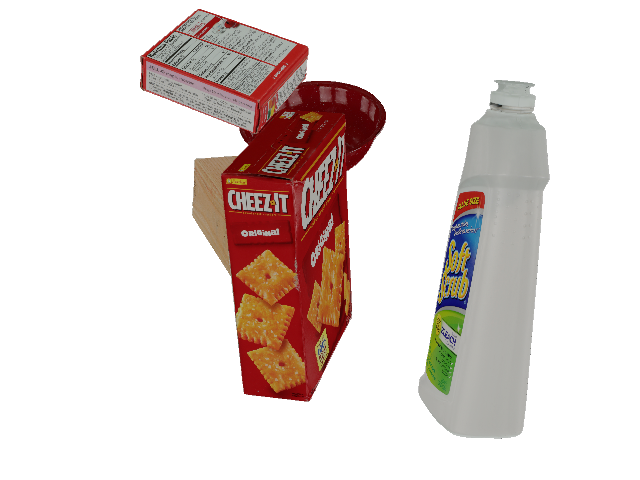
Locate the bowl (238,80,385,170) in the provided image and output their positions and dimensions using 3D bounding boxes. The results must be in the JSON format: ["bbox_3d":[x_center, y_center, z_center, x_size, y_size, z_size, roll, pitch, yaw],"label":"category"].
[{"bbox_3d":[-0.008,-0.113,1.183,0.162,0.055,0.162,-3,39,2],"label":"bowl"}]

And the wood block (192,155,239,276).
[{"bbox_3d":[-0.090,-0.027,1.343,0.090,0.090,0.206,-6,28,-22],"label":"wood block"}]

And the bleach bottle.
[{"bbox_3d":[0.123,0.010,0.775,0.068,0.251,0.102,2,14,-10],"label":"bleach bottle"}]

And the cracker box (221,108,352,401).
[{"bbox_3d":[-0.022,0.010,0.957,0.072,0.214,0.164,5,27,15],"label":"cracker box"}]

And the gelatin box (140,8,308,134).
[{"bbox_3d":[-0.063,-0.113,0.704,0.089,0.030,0.073,21,45,14],"label":"gelatin box"}]
